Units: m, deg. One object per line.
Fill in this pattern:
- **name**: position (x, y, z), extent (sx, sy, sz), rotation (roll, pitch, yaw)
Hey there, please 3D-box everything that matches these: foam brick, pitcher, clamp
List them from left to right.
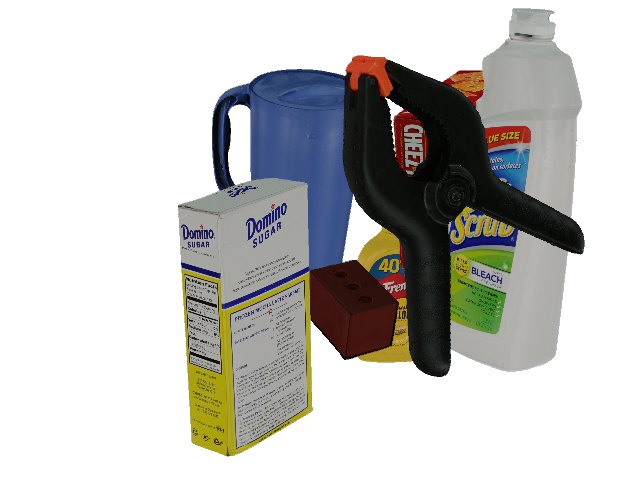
- **pitcher**: position (-0.032, -0.067, 1.222), extent (0.144, 0.243, 0.149), rotation (-20, 36, -40)
- **foam brick**: position (0.027, 0.061, 0.966), extent (0.052, 0.051, 0.078), rotation (-13, 36, -27)
- **clamp**: position (0.057, -0.014, 0.553), extent (0.171, 0.120, 0.039), rotation (47, -18, -22)

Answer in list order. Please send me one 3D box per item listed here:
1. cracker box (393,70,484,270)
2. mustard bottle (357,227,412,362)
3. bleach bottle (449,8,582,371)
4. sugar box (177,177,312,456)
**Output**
- **cracker box**: position (0.145, -0.078, 1.123), extent (0.072, 0.164, 0.213), rotation (5, 22, 25)
- **mustard bottle**: position (0.090, 0.049, 1.289), extent (0.096, 0.192, 0.058), rotation (0, 14, -13)
- **bleach bottle**: position (0.134, -0.039, 0.767), extent (0.067, 0.251, 0.103), rotation (-10, 21, -36)
- **sugar box**: position (-0.050, 0.051, 0.739), extent (0.048, 0.176, 0.093), rotation (10, 21, 37)
